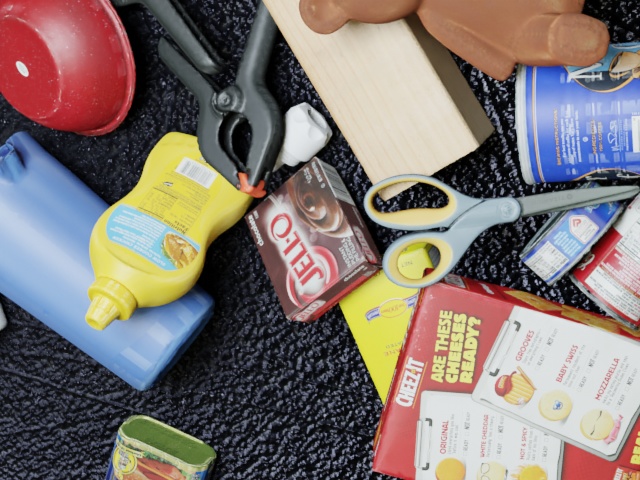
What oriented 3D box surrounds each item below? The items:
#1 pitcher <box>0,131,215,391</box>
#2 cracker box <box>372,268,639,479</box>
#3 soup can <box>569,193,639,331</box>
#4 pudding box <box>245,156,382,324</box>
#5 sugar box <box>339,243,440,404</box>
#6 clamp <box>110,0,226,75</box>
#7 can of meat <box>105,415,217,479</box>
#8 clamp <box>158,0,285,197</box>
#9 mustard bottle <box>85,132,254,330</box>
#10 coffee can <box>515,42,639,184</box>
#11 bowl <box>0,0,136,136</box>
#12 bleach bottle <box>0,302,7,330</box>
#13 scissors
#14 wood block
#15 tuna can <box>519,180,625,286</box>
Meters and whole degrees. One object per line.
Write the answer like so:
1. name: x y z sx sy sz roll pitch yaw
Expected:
1. pitcher: -0.222 0.029 0.976 0.243 0.149 0.145 39 98 1
2. cracker box: 0.165 0.130 0.862 0.213 0.072 0.164 16 99 1
3. soup can: 0.252 0.010 0.827 0.068 0.068 0.102 39 104 5
4. pudding box: -0.006 0.001 0.907 0.090 0.039 0.113 -39 56 23
5. sugar box: 0.086 0.095 0.926 0.093 0.048 0.176 -21 97 22
6. clamp: -0.144 -0.247 0.903 0.210 0.036 0.164 23 96 21
7. can of meat: -0.158 0.230 1.042 0.102 0.057 0.084 22 108 11
8. clamp: -0.082 -0.118 0.904 0.120 0.039 0.171 -10 76 30
9. mustard bottle: -0.137 -0.001 0.898 0.096 0.191 0.058 29 147 5
10. coffee can: 0.223 -0.096 0.795 0.140 0.102 0.103 -2 105 19
11. bowl: -0.239 -0.158 0.931 0.162 0.055 0.162 19 125 29
12. bleach bottle: -0.396 -0.016 1.049 0.103 0.068 0.251 -15 98 22
13. scissors: 0.131 -0.004 0.800 0.202 0.016 0.096 7 94 9
14. wood block: 0.044 -0.147 0.847 0.090 0.090 0.206 -30 95 23
15. tuna can: 0.197 -0.007 0.838 0.034 0.086 0.086 42 113 5
